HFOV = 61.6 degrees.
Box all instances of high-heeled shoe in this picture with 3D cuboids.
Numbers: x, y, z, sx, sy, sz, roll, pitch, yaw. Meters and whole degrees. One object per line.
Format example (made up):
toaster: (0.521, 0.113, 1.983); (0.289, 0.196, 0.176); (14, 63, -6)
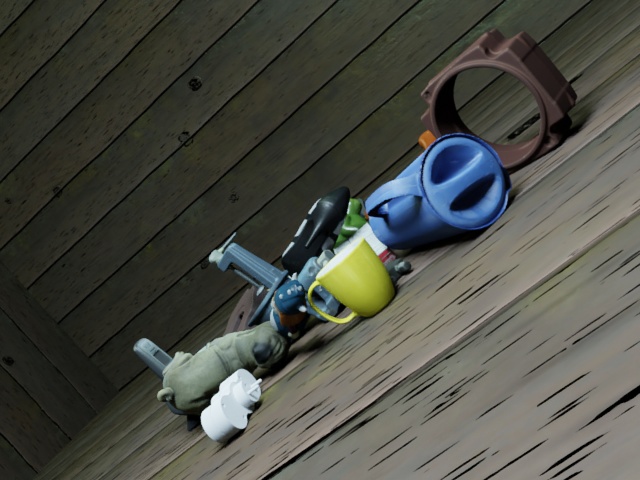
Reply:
high-heeled shoe: (-0.002, -0.003, 1.051); (0.145, 0.086, 0.248); (-57, -5, -24)

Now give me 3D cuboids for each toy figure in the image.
toy figure: (-0.044, 0.103, 0.788); (0.058, 0.064, 0.154); (-38, -20, -19)

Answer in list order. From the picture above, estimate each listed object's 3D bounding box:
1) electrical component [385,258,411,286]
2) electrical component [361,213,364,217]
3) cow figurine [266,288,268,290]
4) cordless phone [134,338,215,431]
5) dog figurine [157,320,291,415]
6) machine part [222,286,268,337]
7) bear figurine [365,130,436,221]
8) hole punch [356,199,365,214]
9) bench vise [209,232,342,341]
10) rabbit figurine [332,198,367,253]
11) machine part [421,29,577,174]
electrical component: (0.103, 0.058, 0.832); (0.063, 0.021, 0.094); (-43, 6, -24)
electrical component: (0.058, -0.005, 1.262); (0.134, 0.058, 0.115); (-40, 41, 22)
cow figurine: (-0.149, 0.178, 1.344); (0.195, 0.085, 0.127); (-40, 10, 28)
cordless phone: (-0.261, 0.243, 0.997); (0.089, 0.184, 0.146); (-44, 4, 9)
dog figurine: (-0.154, 0.201, 0.871); (0.190, 0.121, 0.172); (-35, 1, 39)
machine part: (-0.151, 0.179, 1.092); (0.179, 0.056, 0.179); (-56, 17, 26)
bear figurine: (0.179, -0.092, 1.005); (0.196, 0.120, 0.132); (-40, 24, 20)
hole punch: (0.100, -0.022, 1.346); (0.142, 0.092, 0.116); (-35, 37, 20)
bench vise: (-0.082, 0.075, 0.943); (0.223, 0.241, 0.129); (-57, -1, 40)
rabbit figurine: (0.085, -0.010, 1.097); (0.159, 0.121, 0.170); (-47, 22, -25)
machine part: (0.277, -0.209, 0.857); (0.087, 0.201, 0.201); (-46, 8, -39)
